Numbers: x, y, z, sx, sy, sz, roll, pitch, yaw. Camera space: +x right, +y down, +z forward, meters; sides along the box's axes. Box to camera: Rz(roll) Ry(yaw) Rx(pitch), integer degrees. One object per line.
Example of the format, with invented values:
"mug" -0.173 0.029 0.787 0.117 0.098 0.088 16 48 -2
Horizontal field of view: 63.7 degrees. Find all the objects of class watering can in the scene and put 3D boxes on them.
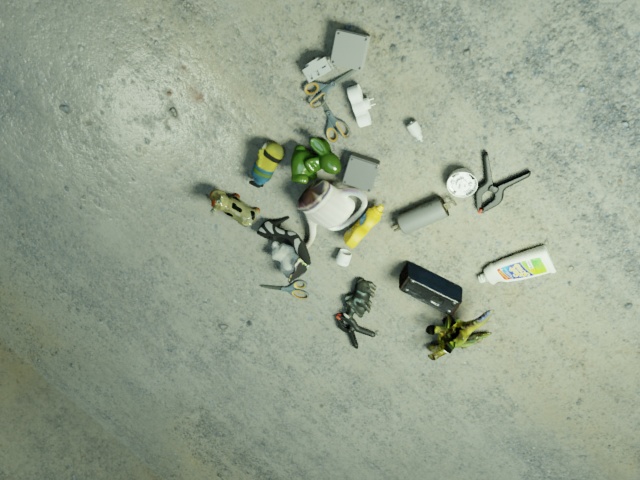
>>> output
"watering can" 0.006 -0.094 1.864 0.343 0.106 0.222 -35 127 29

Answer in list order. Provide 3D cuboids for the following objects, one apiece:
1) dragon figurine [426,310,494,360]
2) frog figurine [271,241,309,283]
"dragon figurine" 0.538 0.348 1.908 0.404 0.242 0.124 -37 59 40
"frog figurine" -0.122 0.071 2.005 0.162 0.124 0.134 42 135 34
